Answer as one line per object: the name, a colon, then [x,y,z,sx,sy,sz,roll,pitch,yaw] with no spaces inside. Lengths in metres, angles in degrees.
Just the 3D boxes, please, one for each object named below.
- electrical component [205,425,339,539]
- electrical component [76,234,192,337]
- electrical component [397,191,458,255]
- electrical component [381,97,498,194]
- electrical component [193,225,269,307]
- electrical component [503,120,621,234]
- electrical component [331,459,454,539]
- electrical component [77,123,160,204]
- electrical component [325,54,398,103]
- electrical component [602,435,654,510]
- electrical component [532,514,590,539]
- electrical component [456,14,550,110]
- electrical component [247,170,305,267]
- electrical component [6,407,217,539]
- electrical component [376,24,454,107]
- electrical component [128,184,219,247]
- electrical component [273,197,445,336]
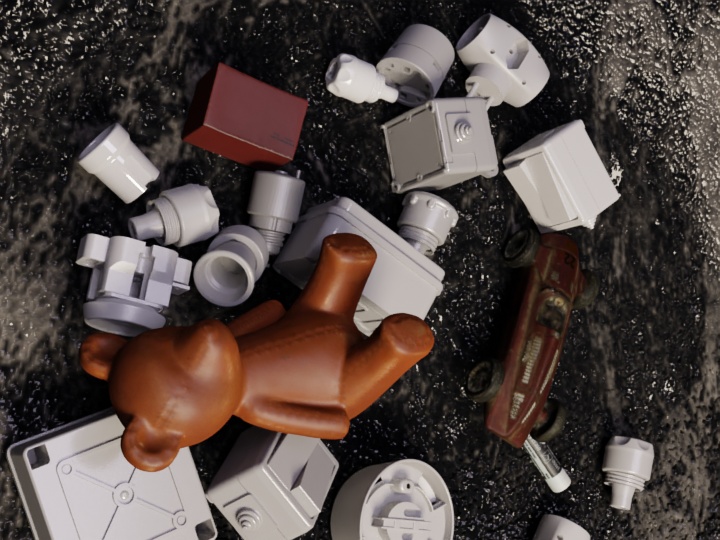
electrical component: [-0.060,0.150,0.764,0.061,0.061,0.096,53,25,-12]
electrical component: [-0.162,0.014,0.756,0.078,0.058,0.057,17,71,-27]
electrical component: [0.050,-0.031,0.891,0.048,0.048,0.062,30,75,-22]
electrical component: [0.071,-0.104,0.883,0.061,0.096,0.061,-8,86,-31]
electrical component: [-0.094,-0.004,0.791,0.045,0.045,0.055,50,22,-14]
electrical component: [0.180,-0.075,0.961,0.061,0.062,0.096,-34,99,-29]
electrical component: [0.028,0.195,0.829,0.099,0.064,0.099,5,80,-29]
electrical component: [-0.173,-0.076,0.774,0.046,0.040,0.040,47,63,-22]
electrical component: [0.004,-0.154,0.890,0.061,0.035,0.035,18,74,-29]
electrical component: [0.238,0.182,0.963,0.043,0.043,0.062,21,73,-25]
electrical component: [0.173,0.261,0.913,0.079,0.044,0.077,38,66,-19]
electrical component: [0.119,-0.172,0.953,0.077,0.043,0.079,40,65,-18]
electrical component: [-0.068,-0.041,0.828,0.040,0.040,0.078,12,90,-28]
electrical component: [-0.168,0.152,0.730,0.109,0.056,0.108,-19,92,-31]
electrical component: [0.048,-0.173,0.907,0.055,0.055,0.047,41,61,-18]
electrical component: [-0.138,-0.037,0.785,0.062,0.043,0.043,-19,92,-29]
electrical component: [0.000,0.000,0.838,0.113,0.078,0.057,36,69,-20]
